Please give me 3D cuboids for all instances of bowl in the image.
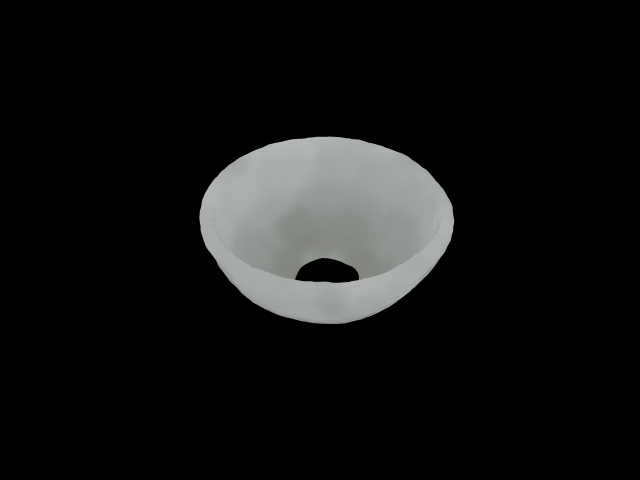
[{"bbox_3d":[0.004,0.001,0.400,0.167,0.075,0.167,0,42,0],"label":"bowl"}]
